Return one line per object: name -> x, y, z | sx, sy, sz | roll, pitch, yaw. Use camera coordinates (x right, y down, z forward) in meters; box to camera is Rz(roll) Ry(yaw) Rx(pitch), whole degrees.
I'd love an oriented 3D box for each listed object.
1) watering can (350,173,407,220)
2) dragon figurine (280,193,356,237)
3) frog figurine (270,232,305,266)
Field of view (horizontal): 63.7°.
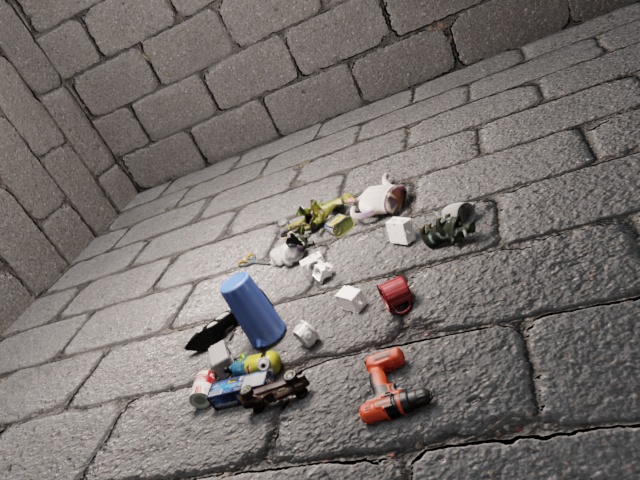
watering can -> 0.266, -0.193, 2.151 | 0.224, 0.102, 0.354 | 1, 38, 43
dragon figurine -> 0.007, -0.114, 2.268 | 0.245, 0.122, 0.405 | -20, -3, -39
frog figurine -> -0.136, 0.060, 2.110 | 0.157, 0.122, 0.140 | -57, 24, 26
